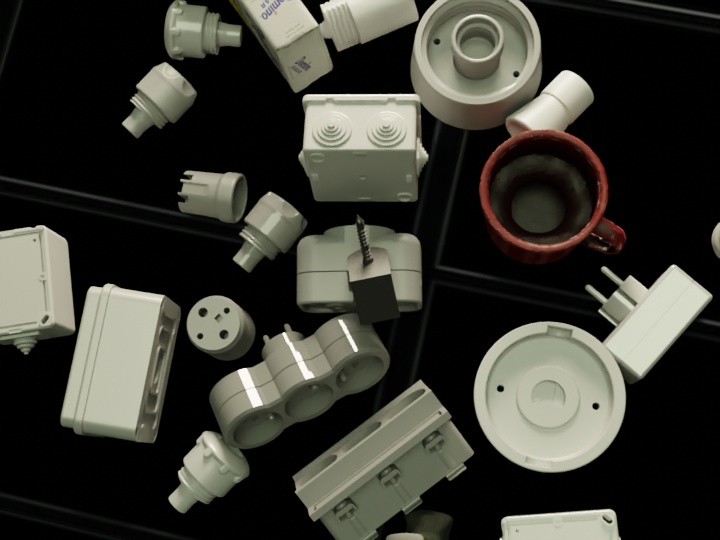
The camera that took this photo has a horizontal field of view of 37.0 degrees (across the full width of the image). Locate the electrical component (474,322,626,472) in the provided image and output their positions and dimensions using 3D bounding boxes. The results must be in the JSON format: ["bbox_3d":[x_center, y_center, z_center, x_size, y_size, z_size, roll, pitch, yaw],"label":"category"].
[{"bbox_3d":[0.138,0.096,0.800,0.108,0.060,0.108,-1,79,5],"label":"electrical component"}]

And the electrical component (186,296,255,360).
[{"bbox_3d":[-0.108,0.045,0.834,0.045,0.055,0.045,-1,79,5],"label":"electrical component"}]

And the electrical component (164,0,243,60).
[{"bbox_3d":[-0.129,-0.196,0.888,0.062,0.048,0.048,5,80,-1],"label":"electrical component"}]

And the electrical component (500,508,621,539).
[{"bbox_3d":[0.142,0.208,0.782,0.096,0.061,0.061,-7,77,12],"label":"electrical component"}]

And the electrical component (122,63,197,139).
[{"bbox_3d":[-0.167,-0.135,0.880,0.043,0.043,0.062,43,87,11],"label":"electrical component"}]

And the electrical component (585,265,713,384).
[{"bbox_3d":[0.207,0.030,0.814,0.076,0.047,0.083,42,85,11],"label":"electrical component"}]

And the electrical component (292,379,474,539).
[{"bbox_3d":[0.018,0.146,0.796,0.121,0.079,0.063,-37,97,-3],"label":"electrical component"}]

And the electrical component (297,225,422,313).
[{"bbox_3d":[0.000,0.000,0.834,0.095,0.053,0.059,-1,79,5],"label":"electrical component"}]

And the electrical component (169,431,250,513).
[{"bbox_3d":[-0.119,0.157,0.819,0.048,0.048,0.062,44,92,11],"label":"electrical component"}]

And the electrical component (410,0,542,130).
[{"bbox_3d":[0.093,-0.172,0.856,0.108,0.060,0.108,-1,79,5],"label":"electrical component"}]

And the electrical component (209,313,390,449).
[{"bbox_3d":[-0.052,0.073,0.827,0.138,0.052,0.073,-28,52,-2],"label":"electrical component"}]

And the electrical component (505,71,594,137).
[{"bbox_3d":[0.153,-0.126,0.853,0.044,0.044,0.065,43,80,11],"label":"electrical component"}]

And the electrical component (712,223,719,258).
[{"bbox_3d":[0.293,-0.026,0.819,0.040,0.046,0.040,-1,79,5],"label":"electrical component"}]

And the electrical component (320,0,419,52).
[{"bbox_3d":[0.002,-0.209,0.879,0.081,0.043,0.043,-23,78,0],"label":"electrical component"}]

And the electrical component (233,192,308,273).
[{"bbox_3d":[-0.075,-0.027,0.851,0.043,0.043,0.062,38,85,10],"label":"electrical component"}]

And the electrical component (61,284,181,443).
[{"bbox_3d":[-0.182,0.073,0.823,0.057,0.078,0.113,9,80,3],"label":"electrical component"}]

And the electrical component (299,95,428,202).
[{"bbox_3d":[0.003,-0.091,0.830,0.100,0.099,0.048,1,66,5],"label":"electrical component"}]

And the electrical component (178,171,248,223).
[{"bbox_3d":[-0.118,-0.060,0.864,0.046,0.040,0.040,8,80,12],"label":"electrical component"}]

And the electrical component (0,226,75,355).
[{"bbox_3d":[-0.263,0.020,0.848,0.062,0.061,0.096,-9,79,3],"label":"electrical component"}]
